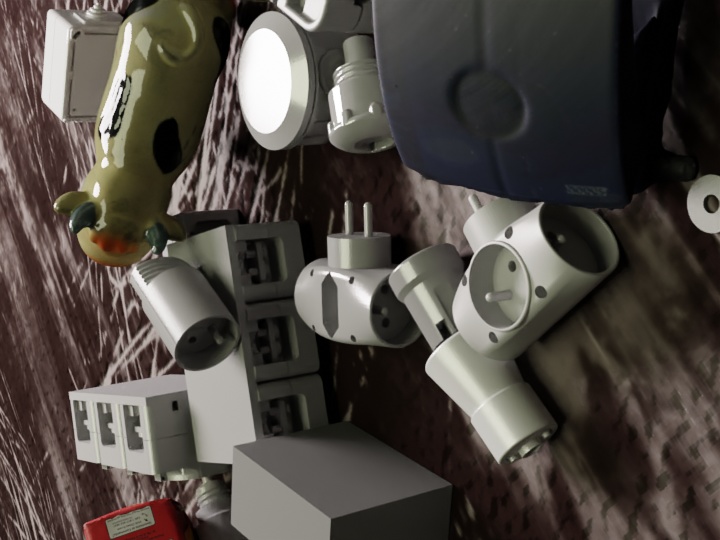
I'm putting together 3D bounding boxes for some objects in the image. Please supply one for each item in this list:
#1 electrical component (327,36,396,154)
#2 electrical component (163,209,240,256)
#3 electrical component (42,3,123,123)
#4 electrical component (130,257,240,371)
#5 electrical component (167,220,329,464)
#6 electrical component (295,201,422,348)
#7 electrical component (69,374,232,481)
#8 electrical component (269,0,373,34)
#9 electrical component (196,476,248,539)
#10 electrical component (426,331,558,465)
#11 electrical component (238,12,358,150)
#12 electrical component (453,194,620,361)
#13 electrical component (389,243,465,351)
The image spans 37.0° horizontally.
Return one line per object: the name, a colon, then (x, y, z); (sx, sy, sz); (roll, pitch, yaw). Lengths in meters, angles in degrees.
electrical component: (0.003, -0.098, 0.597); (0.048, 0.048, 0.062); (-28, 66, 53)
electrical component: (-0.122, 0.003, 0.788); (0.076, 0.047, 0.083); (-11, 86, 52)
electrical component: (-0.224, -0.176, 0.890); (0.061, 0.062, 0.096); (40, 127, 44)
electrical component: (-0.112, 0.021, 0.670); (0.081, 0.043, 0.043); (49, 133, 39)
electrical component: (-0.072, 0.048, 0.712); (0.089, 0.062, 0.150); (-12, 86, 55)
electrical component: (0.000, 0.000, 0.618); (0.077, 0.043, 0.079); (10, 104, 54)
electrical component: (-0.147, 0.117, 0.808); (0.150, 0.089, 0.061); (-7, 90, 55)
electrical component: (-0.017, -0.171, 0.598); (0.095, 0.059, 0.053); (46, 131, 41)
electrical component: (-0.103, 0.186, 0.801); (0.040, 0.040, 0.078); (-51, 55, 46)
electrical component: (0.068, 0.063, 0.537); (0.065, 0.044, 0.044); (56, 138, 26)
electrical component: (-0.035, -0.112, 0.642); (0.080, 0.051, 0.080); (14, 107, 53)
electrical component: (0.074, -0.009, 0.511); (0.077, 0.044, 0.079); (-52, 54, 46)
electrical component: (0.043, 0.015, 0.565); (0.046, 0.040, 0.040); (62, 140, 20)
